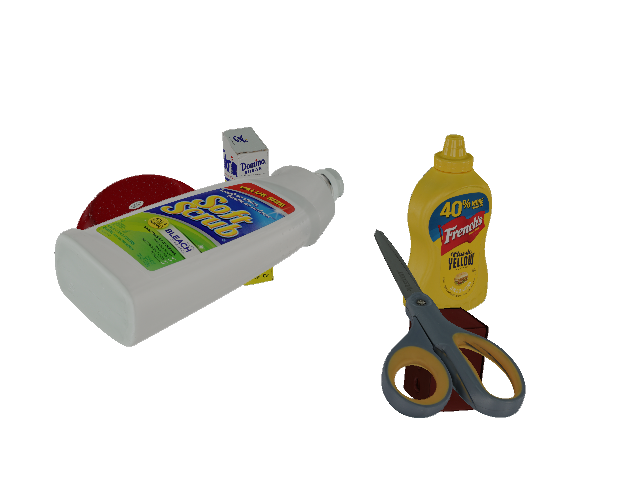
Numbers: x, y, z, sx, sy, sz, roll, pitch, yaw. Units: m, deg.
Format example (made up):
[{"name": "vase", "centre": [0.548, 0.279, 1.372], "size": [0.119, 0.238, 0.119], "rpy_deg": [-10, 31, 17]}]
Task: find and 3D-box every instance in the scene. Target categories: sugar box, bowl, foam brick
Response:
[{"name": "sugar box", "centre": [-0.091, -0.043, 1.326], "size": [0.048, 0.176, 0.093], "rpy_deg": [-10, 25, -14]}, {"name": "bowl", "centre": [-0.173, -0.015, 1.036], "size": [0.162, 0.055, 0.162], "rpy_deg": [-6, 40, 5]}, {"name": "foam brick", "centre": [0.108, 0.103, 0.925], "size": [0.051, 0.078, 0.053], "rpy_deg": [-3, 17, -21]}]

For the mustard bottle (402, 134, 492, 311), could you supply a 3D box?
[{"name": "mustard bottle", "centre": [0.137, -0.018, 1.130], "size": [0.096, 0.192, 0.058], "rpy_deg": [-11, 24, -27]}]

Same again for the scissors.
[{"name": "scissors", "centre": [0.054, 0.054, 0.708], "size": [0.096, 0.016, 0.202], "rpy_deg": [-15, 38, -26]}]

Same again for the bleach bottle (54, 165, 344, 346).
[{"name": "bleach bottle", "centre": [-0.082, -0.008, 0.865], "size": [0.103, 0.068, 0.250], "rpy_deg": [36, 46, 29]}]
